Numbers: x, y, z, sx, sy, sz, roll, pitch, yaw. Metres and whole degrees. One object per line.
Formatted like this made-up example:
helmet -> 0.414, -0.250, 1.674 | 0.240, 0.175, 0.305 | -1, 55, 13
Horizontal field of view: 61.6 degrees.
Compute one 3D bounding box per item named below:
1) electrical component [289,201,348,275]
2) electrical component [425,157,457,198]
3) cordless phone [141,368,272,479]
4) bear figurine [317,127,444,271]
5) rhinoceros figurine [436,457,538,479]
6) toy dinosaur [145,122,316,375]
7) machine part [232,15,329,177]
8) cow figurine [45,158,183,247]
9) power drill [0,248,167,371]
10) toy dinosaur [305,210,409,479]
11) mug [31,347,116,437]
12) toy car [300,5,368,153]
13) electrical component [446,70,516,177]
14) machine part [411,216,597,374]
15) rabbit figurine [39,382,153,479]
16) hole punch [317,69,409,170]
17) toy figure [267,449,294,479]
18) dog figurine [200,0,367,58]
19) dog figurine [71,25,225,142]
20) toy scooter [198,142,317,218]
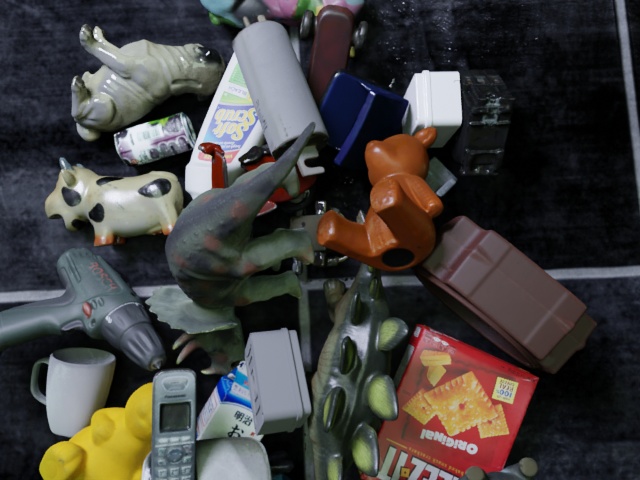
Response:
electrical component -> -0.002, -0.004, 0.765 | 0.078, 0.045, 0.102 | -9, 79, 29
electrical component -> 0.144, -0.070, 0.731 | 0.075, 0.119, 0.048 | -44, 85, -2
cordless phone -> -0.129, 0.234, 0.618 | 0.146, 0.089, 0.184 | 0, 92, -18
bear figurine -> 0.080, -0.066, 0.635 | 0.120, 0.132, 0.196 | -26, 46, 37
rhinoceros figurine -> 0.168, 0.300, 0.622 | 0.190, 0.112, 0.073 | -4, 68, -12
toy dinosaur -> -0.116, 0.018, 0.639 | 0.192, 0.404, 0.131 | -16, 55, -20
machine part -> -0.052, -0.189, 0.692 | 0.079, 0.079, 0.243 | -19, 77, -1
cow figurine -> -0.290, -0.056, 0.755 | 0.195, 0.085, 0.127 | -7, 89, 3
power drill -> -0.327, 0.112, 0.676 | 0.207, 0.085, 0.232 | -27, 52, -20
toy dinosaur -> 0.031, 0.191, 0.655 | 0.105, 0.198, 0.471 | 7, 81, -4
mug -> -0.338, 0.206, 0.725 | 0.110, 0.081, 0.107 | 7, 91, -1
toy car -> 0.008, -0.221, 0.752 | 0.089, 0.053, 0.201 | 7, 122, -5
electrical component -> 0.212, -0.166, 0.735 | 0.058, 0.134, 0.114 | 1, 125, -1
machine part -> 0.214, 0.068, 0.669 | 0.201, 0.201, 0.087 | 41, 87, 5
rabbit figurine -> -0.229, 0.246, 0.678 | 0.122, 0.162, 0.173 | 42, 107, 7
hole punch -> 0.061, -0.152, 0.719 | 0.115, 0.092, 0.142 | 10, 115, -37
toy figure -> -0.072, 0.372, 0.698 | 0.089, 0.082, 0.180 | 0, 86, 9
dog figurine -> -0.040, -0.337, 0.778 | 0.219, 0.108, 0.191 | 44, 85, 3
dog figurine -> -0.244, -0.210, 0.776 | 0.190, 0.121, 0.172 | 13, 117, -14
toy scooter -> -0.094, -0.084, 0.723 | 0.184, 0.075, 0.135 | -27, 118, -16
